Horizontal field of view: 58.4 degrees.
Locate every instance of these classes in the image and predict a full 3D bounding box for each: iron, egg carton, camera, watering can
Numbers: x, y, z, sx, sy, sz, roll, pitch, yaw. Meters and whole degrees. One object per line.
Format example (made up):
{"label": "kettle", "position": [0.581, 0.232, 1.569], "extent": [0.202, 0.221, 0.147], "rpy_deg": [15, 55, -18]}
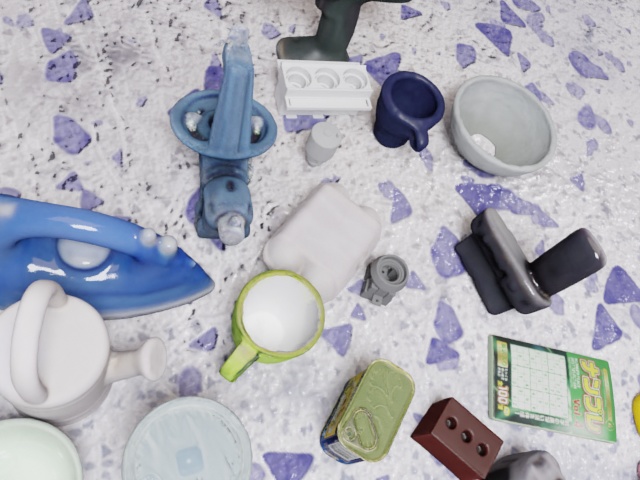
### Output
{"label": "iron", "position": [-0.227, 0.007, 0.573], "extent": [0.259, 0.141, 0.118], "rpy_deg": [8, 64, -14]}
{"label": "egg carton", "position": [0.006, 0.002, 0.693], "extent": [0.107, 0.069, 0.150], "rpy_deg": [37, 60, 2]}
{"label": "camera", "position": [0.224, 0.316, 0.599], "extent": [0.137, 0.100, 0.143], "rpy_deg": [-26, 76, -26]}
{"label": "watering can", "position": [-0.227, 0.097, 0.500], "extent": [0.173, 0.194, 0.101], "rpy_deg": [-12, 70, -22]}

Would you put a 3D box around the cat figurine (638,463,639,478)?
{"label": "cat figurine", "position": [0.423, 0.292, 0.666], "extent": [0.128, 0.117, 0.067], "rpy_deg": [-29, 77, -27]}

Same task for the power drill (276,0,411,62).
{"label": "power drill", "position": [0.010, -0.311, 0.762], "extent": [0.230, 0.208, 0.075], "rpy_deg": [-12, 70, -23]}

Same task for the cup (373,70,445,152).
{"label": "cup", "position": [0.116, -0.159, 0.790], "extent": [0.092, 0.095, 0.117], "rpy_deg": [-2, 67, -19]}

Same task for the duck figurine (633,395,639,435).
{"label": "duck figurine", "position": [0.461, 0.236, 0.723], "extent": [0.078, 0.086, 0.104], "rpy_deg": [-18, 72, -24]}

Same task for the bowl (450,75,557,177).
{"label": "bowl", "position": [0.258, -0.156, 0.847], "extent": [0.168, 0.074, 0.167], "rpy_deg": [7, 64, -15]}

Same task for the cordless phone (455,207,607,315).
{"label": "cordless phone", "position": [0.264, 0.007, 0.709], "extent": [0.094, 0.185, 0.147], "rpy_deg": [-23, 74, -26]}

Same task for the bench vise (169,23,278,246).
{"label": "bench vise", "position": [-0.088, -0.108, 0.628], "extent": [0.122, 0.219, 0.207], "rpy_deg": [-18, 72, -24]}
